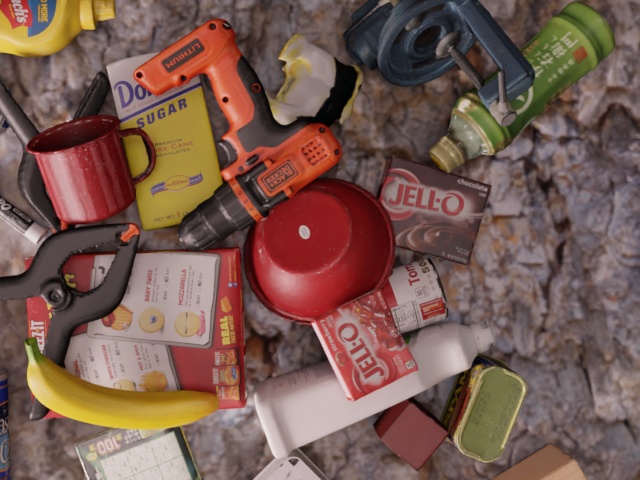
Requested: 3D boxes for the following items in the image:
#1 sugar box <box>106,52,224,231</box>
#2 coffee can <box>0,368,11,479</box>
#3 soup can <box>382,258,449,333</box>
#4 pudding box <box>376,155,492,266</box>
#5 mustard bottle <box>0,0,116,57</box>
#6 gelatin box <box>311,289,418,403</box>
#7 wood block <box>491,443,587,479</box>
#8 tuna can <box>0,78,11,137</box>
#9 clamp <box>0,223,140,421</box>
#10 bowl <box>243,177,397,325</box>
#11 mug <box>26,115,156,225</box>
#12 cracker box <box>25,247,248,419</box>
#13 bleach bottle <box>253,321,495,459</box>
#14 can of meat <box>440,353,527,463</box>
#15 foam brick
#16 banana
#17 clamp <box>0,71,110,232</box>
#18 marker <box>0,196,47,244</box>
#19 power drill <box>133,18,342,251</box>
[{"bbox_3d":[-0.155,-0.104,1.100,0.093,0.048,0.176,-13,93,-3],"label":"sugar box"},{"bbox_3d":[-0.362,0.202,1.064,0.102,0.103,0.140,-1,91,-4],"label":"coffee can"},{"bbox_3d":[0.075,0.065,1.106,0.102,0.068,0.068,-17,92,-3],"label":"soup can"},{"bbox_3d":[0.113,-0.030,1.122,0.113,0.039,0.090,17,89,-4],"label":"pudding box"},{"bbox_3d":[-0.304,-0.232,1.080,0.191,0.058,0.096,-2,72,-5],"label":"mustard bottle"},{"bbox_3d":[0.043,0.102,1.035,0.073,0.030,0.089,-25,88,-10],"label":"gelatin box"},{"bbox_3d":[0.187,0.309,1.108,0.206,0.091,0.090,-31,93,-3],"label":"wood block"},{"bbox_3d":[-0.359,-0.138,1.092,0.086,0.034,0.086,0,91,-4],"label":"tuna can"},{"bbox_3d":[-0.264,0.049,1.029,0.164,0.036,0.210,43,89,-10],"label":"clamp"},{"bbox_3d":[-0.007,0.001,1.074,0.162,0.055,0.162,-5,68,13],"label":"bowl"},{"bbox_3d":[-0.217,-0.071,1.043,0.117,0.093,0.081,-20,116,-13],"label":"mug"},{"bbox_3d":[-0.184,0.092,1.090,0.213,0.072,0.164,-3,90,-3],"label":"cracker box"},{"bbox_3d":[0.059,0.140,1.090,0.251,0.102,0.068,-20,100,-2],"label":"bleach bottle"},{"bbox_3d":[0.169,0.174,1.107,0.057,0.084,0.102,21,90,-4],"label":"can of meat"},{"bbox_3d":[0.093,0.196,1.106,0.053,0.078,0.051,41,90,-4],"label":"foam brick"},{"bbox_3d":[-0.197,0.151,1.019,0.197,0.037,0.070,20,130,-22],"label":"banana"},{"bbox_3d":[-0.261,-0.093,1.091,0.120,0.039,0.171,-14,105,-16],"label":"clamp"},{"bbox_3d":[-0.336,-0.039,1.103,0.121,0.020,0.020,38,89,-3],"label":"marker"},{"bbox_3d":[-0.098,-0.104,1.036,0.184,0.057,0.187,-34,99,1],"label":"power drill"}]
